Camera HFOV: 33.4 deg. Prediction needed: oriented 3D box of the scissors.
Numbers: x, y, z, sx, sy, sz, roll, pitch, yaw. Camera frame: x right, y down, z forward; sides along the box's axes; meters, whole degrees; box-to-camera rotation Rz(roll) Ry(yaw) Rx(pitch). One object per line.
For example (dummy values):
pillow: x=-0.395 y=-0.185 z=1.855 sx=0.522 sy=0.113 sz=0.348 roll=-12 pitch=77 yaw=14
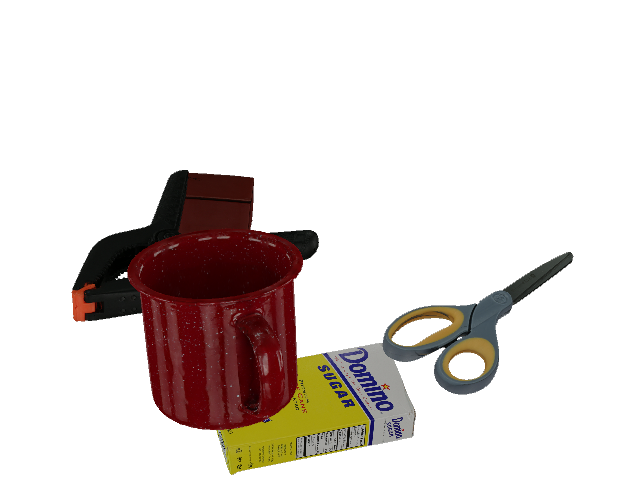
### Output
scissors: x=0.145 y=0.064 z=0.833 sx=0.201 sy=0.016 sz=0.096 roll=-16 pitch=44 yaw=-23

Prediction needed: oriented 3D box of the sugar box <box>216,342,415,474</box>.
sugar box: x=-0.010 y=0.152 z=0.986 sx=0.176 sy=0.048 sz=0.093 roll=-11 pitch=43 yaw=-11

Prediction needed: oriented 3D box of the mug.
mug: x=-0.048 y=0.052 z=0.570 sx=0.093 sy=0.081 sz=0.117 roll=-15 pitch=26 yaw=-26

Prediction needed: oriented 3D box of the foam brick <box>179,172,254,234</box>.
foam brick: x=-0.107 y=-0.033 z=1.083 sx=0.078 sy=0.051 sz=0.053 roll=4 pitch=31 yaw=0

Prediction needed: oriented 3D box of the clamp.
clamp: x=-0.128 y=0.005 z=0.885 sx=0.165 sy=0.036 sz=0.209 roll=30 pitch=41 yaw=35
